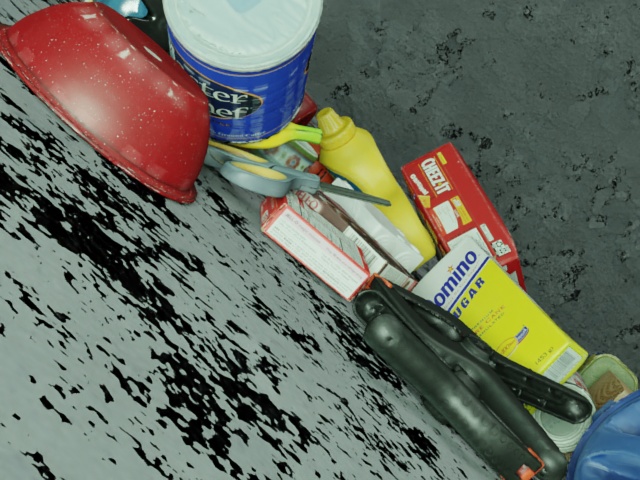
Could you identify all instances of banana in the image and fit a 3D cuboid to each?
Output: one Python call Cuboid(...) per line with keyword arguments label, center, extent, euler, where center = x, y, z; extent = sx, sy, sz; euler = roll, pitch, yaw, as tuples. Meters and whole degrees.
Cuboid(label="banana", center=(-0.087, -0.107, 0.869), extent=(0.069, 0.037, 0.198), euler=(9, 15, -46))

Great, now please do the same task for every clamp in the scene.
Cuboid(label="clamp", center=(0.083, 0.100, 0.704), extent=(0.171, 0.039, 0.120), euler=(44, 8, 3))
Cuboid(label="clamp", center=(0.116, 0.099, 0.815), extent=(0.210, 0.036, 0.164), euler=(35, 17, 6))

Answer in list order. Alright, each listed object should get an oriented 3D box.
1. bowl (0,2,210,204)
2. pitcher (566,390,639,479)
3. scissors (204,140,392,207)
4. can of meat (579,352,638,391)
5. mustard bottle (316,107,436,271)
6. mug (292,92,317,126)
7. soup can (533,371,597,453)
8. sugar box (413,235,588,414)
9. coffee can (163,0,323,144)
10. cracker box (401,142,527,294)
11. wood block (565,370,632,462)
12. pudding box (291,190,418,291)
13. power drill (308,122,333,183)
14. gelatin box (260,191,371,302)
Cuboid(label="bowl", center=(-0.121, -0.096, 0.662), extent=(0.162, 0.055, 0.162), euler=(42, 9, -8))
Cuboid(label="pitcher", center=(0.325, 0.237, 0.888), extent=(0.242, 0.145, 0.149), euler=(45, 50, -19))
Cuboid(label="scissors", center=(-0.010, -0.040, 0.812), extent=(0.201, 0.016, 0.096), euler=(16, 14, -27))
Cuboid(label="can of meat", center=(0.294, 0.170, 1.169), extent=(0.057, 0.102, 0.084), euler=(44, 6, 8))
Cuboid(label="mustard bottle", center=(0.049, -0.057, 1.109), extent=(0.191, 0.058, 0.096), euler=(58, -9, -29))
Cuboid(label="mug", center=(-0.063, -0.129, 1.046), extent=(0.081, 0.093, 0.117), euler=(49, 39, 3))
Cuboid(label="soup can", center=(0.222, 0.155, 1.004), extent=(0.068, 0.068, 0.102), euler=(44, 9, 2))
Cuboid(label="sugar box", center=(0.158, 0.080, 0.989), extent=(0.048, 0.093, 0.176), euler=(37, 10, -43))
Cuboid(label="coffee can", center=(-0.055, -0.138, 0.745), extent=(0.103, 0.102, 0.140), euler=(45, -14, 7))
Cuboid(label="cracker box", center=(0.173, 0.013, 1.214), extent=(0.164, 0.072, 0.213), euler=(64, 3, 30))
Cuboid(label="wood block", center=(0.336, 0.238, 1.058), extent=(0.206, 0.091, 0.090), euler=(43, 8, 0))
Cuboid(label="pudding box", center=(0.024, 0.004, 0.914), extent=(0.114, 0.039, 0.090), euler=(48, 8, 25))
Cuboid(label="power drill", center=(0.023, -0.072, 1.252), extent=(0.187, 0.057, 0.184), euler=(36, 14, -28))
Cuboid(label="gelatin box", center=(-0.005, 0.001, 0.815), extent=(0.089, 0.030, 0.073), euler=(39, 9, -12))
